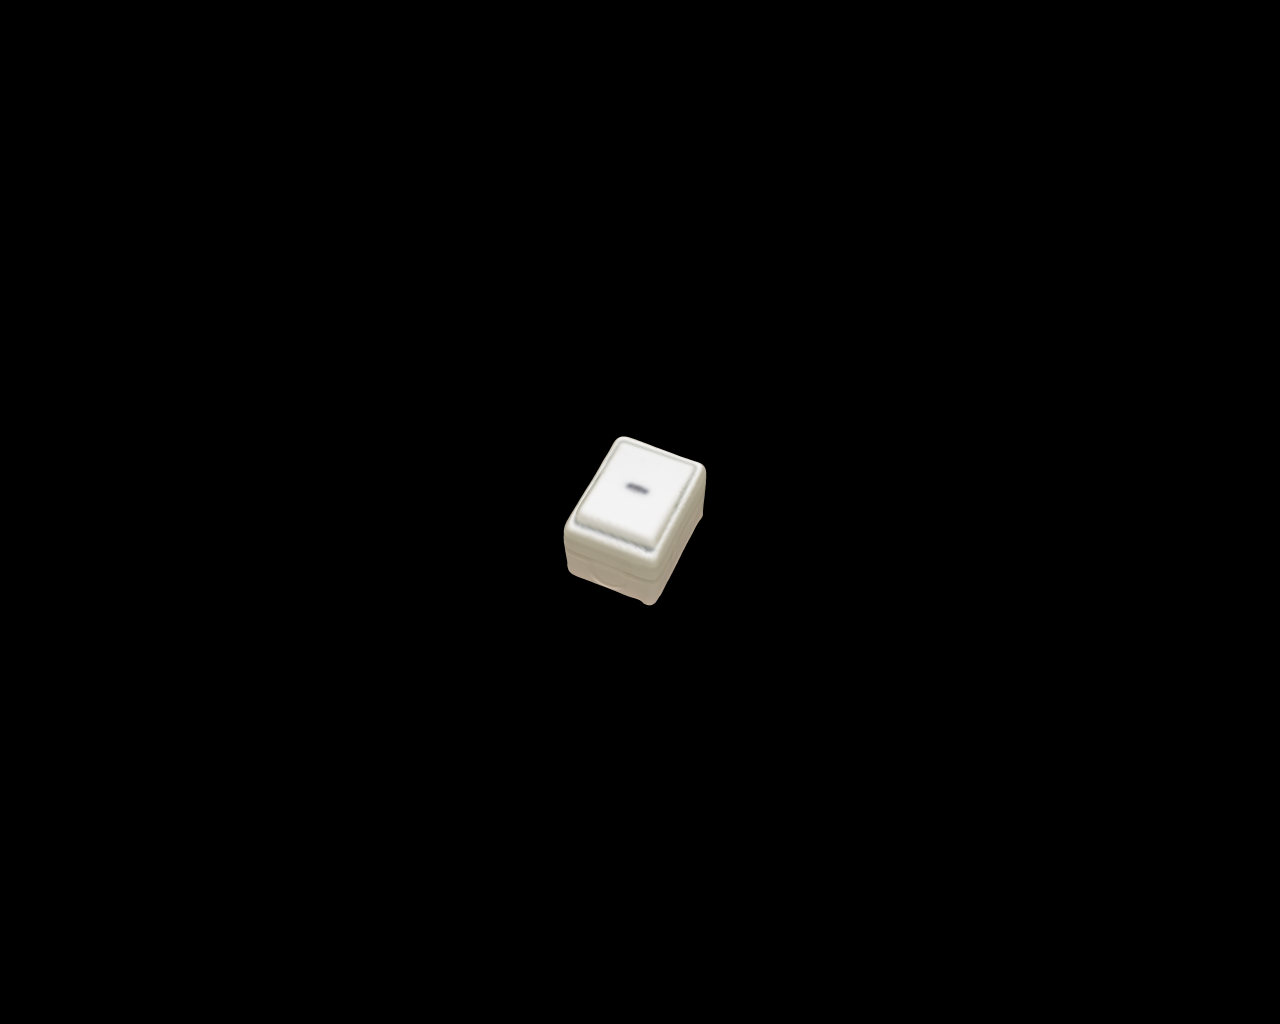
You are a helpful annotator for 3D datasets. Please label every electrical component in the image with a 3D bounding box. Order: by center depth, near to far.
[{"bbox_3d":[0.001,-0.003,0.650,0.062,0.096,0.061,21,-32,14],"label":"electrical component"}]
